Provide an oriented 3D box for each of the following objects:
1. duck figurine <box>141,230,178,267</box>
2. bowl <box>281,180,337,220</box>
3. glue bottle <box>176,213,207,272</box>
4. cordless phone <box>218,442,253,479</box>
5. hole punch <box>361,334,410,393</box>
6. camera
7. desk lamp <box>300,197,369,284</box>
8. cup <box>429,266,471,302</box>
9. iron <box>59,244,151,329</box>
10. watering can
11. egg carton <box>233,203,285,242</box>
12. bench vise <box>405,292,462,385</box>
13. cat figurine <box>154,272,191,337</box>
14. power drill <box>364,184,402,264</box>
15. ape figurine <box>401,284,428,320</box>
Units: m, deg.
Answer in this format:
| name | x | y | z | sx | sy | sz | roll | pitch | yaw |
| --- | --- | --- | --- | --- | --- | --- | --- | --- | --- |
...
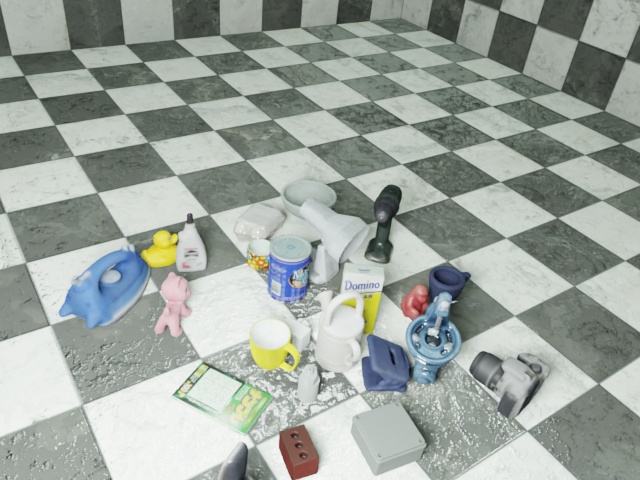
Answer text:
| name | x | y | z | sx | sy | sz | roll | pitch | yaw |
| --- | --- | --- | --- | --- | --- | --- | --- | --- | --- |
| duck figurine | -0.413 | 0.016 | 1.486 | 0.105 | 0.086 | 0.077 | -18 | 43 | -29 |
| bowl | -0.036 | -0.109 | 1.727 | 0.167 | 0.075 | 0.167 | 5 | 36 | -3 |
| glue bottle | -0.326 | 0.005 | 1.443 | 0.078 | 0.173 | 0.037 | -7 | 39 | -18 |
| cordless phone | -0.163 | 0.412 | 0.909 | 0.094 | 0.185 | 0.148 | 20 | 38 | 17 |
| hole punch | 0.145 | 0.264 | 1.239 | 0.101 | 0.091 | 0.108 | 2 | 37 | -6 |
| camera | 0.407 | 0.287 | 1.242 | 0.136 | 0.101 | 0.143 | 34 | 44 | 32 |
| desk lamp | 0.013 | 0.005 | 1.464 | 0.202 | 0.214 | 0.118 | 27 | 41 | 25 |
| cup | 0.325 | 0.125 | 1.454 | 0.118 | 0.095 | 0.091 | -11 | 40 | -23 |
| iron | -0.486 | 0.084 | 1.336 | 0.118 | 0.141 | 0.259 | 18 | 38 | 15 |
| watering can | 0.041 | 0.183 | 1.245 | 0.172 | 0.194 | 0.101 | 32 | 43 | 31 |
| egg carton | -0.172 | -0.045 | 1.623 | 0.107 | 0.069 | 0.150 | 19 | 38 | 16 |
| bench vise | 0.246 | 0.179 | 1.262 | 0.121 | 0.220 | 0.207 | 3 | 36 | -5 |
| cat figurine | -0.335 | 0.137 | 1.309 | 0.067 | 0.118 | 0.128 | 7 | 36 | 0 |
| power drill | 0.175 | -0.044 | 1.561 | 0.075 | 0.208 | 0.230 | 13 | 37 | 8 |
| ape figurine | 0.239 | 0.150 | 1.408 | 0.078 | 0.092 | 0.076 | -21 | 45 | -33 |
